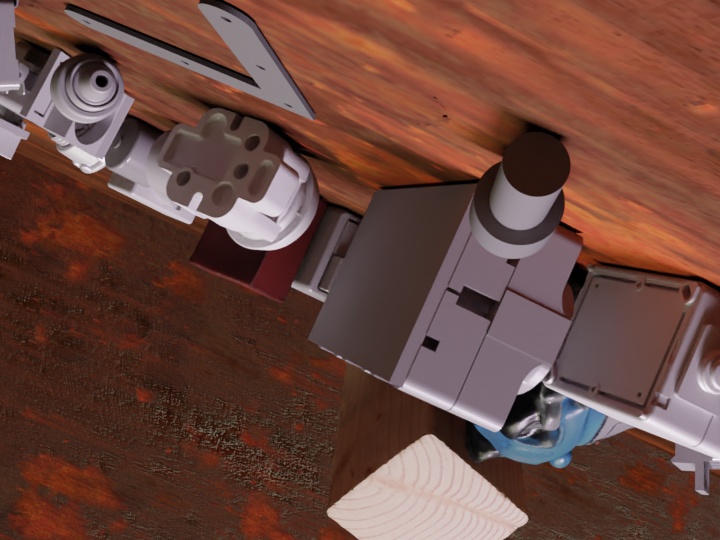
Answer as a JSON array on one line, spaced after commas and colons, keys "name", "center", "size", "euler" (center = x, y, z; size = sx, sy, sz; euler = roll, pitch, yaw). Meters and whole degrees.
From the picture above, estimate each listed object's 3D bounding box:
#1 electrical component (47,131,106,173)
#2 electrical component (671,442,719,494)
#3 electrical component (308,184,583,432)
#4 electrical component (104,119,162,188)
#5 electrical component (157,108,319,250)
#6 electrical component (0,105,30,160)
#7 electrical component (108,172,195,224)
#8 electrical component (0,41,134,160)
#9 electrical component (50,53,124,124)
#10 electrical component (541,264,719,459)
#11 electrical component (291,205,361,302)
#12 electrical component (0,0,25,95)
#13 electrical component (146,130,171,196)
[{"name": "electrical component", "center": [-0.206, -0.103, 0.779], "size": [0.062, 0.048, 0.048], "euler": [36, 169, -40]}, {"name": "electrical component", "center": [0.257, 0.119, 0.763], "size": [0.063, 0.078, 0.121], "euler": [0, 167, 20]}, {"name": "electrical component", "center": [0.037, 0.014, 0.508], "size": [0.062, 0.089, 0.150], "euler": [26, 176, -15]}, {"name": "electrical component", "center": [-0.147, -0.078, 0.774], "size": [0.078, 0.040, 0.040], "euler": [28, 175, -41]}, {"name": "electrical component", "center": [-0.057, -0.044, 0.554], "size": [0.078, 0.058, 0.057], "euler": [22, 173, 36]}, {"name": "electrical component", "center": [-0.248, -0.114, 0.733], "size": [0.042, 0.063, 0.081], "euler": [28, 175, -31]}, {"name": "electrical component", "center": [-0.148, -0.068, 0.857], "size": [0.077, 0.047, 0.066], "euler": [21, 175, 44]}, {"name": "electrical component", "center": [-0.177, -0.101, 0.632], "size": [0.064, 0.042, 0.081], "euler": [27, 177, 18]}, {"name": "electrical component", "center": [-0.136, -0.093, 0.544], "size": [0.035, 0.035, 0.061], "euler": [26, 174, -23]}, {"name": "electrical component", "center": [0.136, 0.040, 0.466], "size": [0.061, 0.061, 0.096], "euler": [26, 176, -22]}, {"name": "electrical component", "center": [0.000, 0.000, 0.762], "size": [0.096, 0.061, 0.061], "euler": [27, 176, -33]}, {"name": "electrical component", "center": [-0.202, -0.105, 0.509], "size": [0.063, 0.078, 0.121], "euler": [-7, -168, -28]}, {"name": "electrical component", "center": [-0.091, -0.057, 0.679], "size": [0.081, 0.043, 0.043], "euler": [22, 176, 29]}]
